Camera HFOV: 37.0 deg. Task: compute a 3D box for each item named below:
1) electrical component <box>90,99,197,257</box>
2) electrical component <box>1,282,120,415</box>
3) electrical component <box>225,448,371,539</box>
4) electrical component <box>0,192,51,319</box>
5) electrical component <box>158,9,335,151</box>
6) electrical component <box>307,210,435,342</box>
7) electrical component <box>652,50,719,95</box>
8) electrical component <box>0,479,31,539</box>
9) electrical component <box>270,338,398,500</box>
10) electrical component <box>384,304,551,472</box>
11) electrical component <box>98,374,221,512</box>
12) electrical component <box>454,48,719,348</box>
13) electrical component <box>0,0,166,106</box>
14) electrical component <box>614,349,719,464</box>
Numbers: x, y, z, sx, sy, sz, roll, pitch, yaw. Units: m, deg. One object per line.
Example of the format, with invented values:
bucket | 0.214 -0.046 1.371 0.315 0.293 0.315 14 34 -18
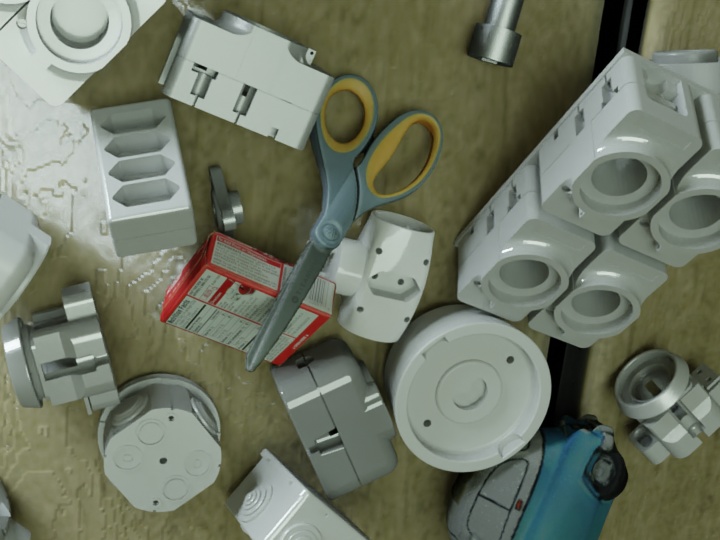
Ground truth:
electrical component | -0.127 -0.044 0.641 0.047 0.083 0.075 -11 149 -10
electrical component | -0.186 0.052 0.663 0.057 0.058 0.078 -14 111 -12
electrical component | -0.037 0.175 0.721 0.100 0.100 0.048 45 81 -23
electrical component | -0.217 -0.011 0.612 0.059 0.095 0.053 35 97 -22
electrical component | -0.066 -0.117 0.638 0.089 0.050 0.055 21 103 -20
electrical component | 0.000 0.000 0.699 0.079 0.043 0.077 13 105 -18
electrical component | 0.207 -0.107 0.687 0.099 0.099 0.064 -5 103 -12
electrical component | -0.236 0.169 0.679 0.043 0.077 0.079 -44 113 3
electrical component | -0.014 0.098 0.723 0.059 0.053 0.095 -24 112 -5
electrical component | 0.068 0.075 0.732 0.108 0.060 0.108 -4 109 -12
electrical component | -0.130 0.112 0.701 0.080 0.051 0.080 -4 109 -13
electrical component | 0.151 -0.032 0.663 0.105 0.060 0.186 21 136 -17
electrical component | -0.189 -0.174 0.582 0.089 0.061 0.150 -44 113 3
electrical component | 0.222 0.094 0.780 0.078 0.058 0.057 -44 116 3
